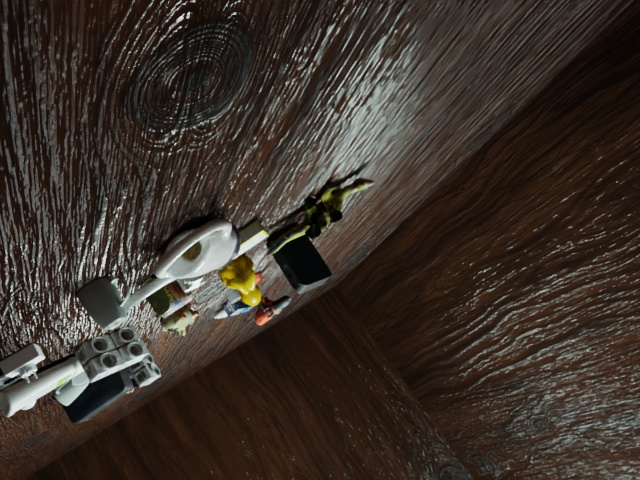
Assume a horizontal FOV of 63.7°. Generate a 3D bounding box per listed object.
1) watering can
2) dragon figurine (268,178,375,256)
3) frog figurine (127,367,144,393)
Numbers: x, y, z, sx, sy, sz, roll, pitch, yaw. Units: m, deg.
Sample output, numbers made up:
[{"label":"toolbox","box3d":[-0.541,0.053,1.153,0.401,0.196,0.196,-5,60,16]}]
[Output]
[{"label":"watering can","box3d":[-0.329,0.054,1.266,0.344,0.105,0.225,-40,-11,21]},{"label":"dragon figurine","box3d":[0.005,-0.087,1.735,0.408,0.122,0.244,-35,-3,12]},{"label":"frog figurine","box3d":[-0.739,0.514,2.061,0.122,0.135,0.163,33,24,-18]}]
